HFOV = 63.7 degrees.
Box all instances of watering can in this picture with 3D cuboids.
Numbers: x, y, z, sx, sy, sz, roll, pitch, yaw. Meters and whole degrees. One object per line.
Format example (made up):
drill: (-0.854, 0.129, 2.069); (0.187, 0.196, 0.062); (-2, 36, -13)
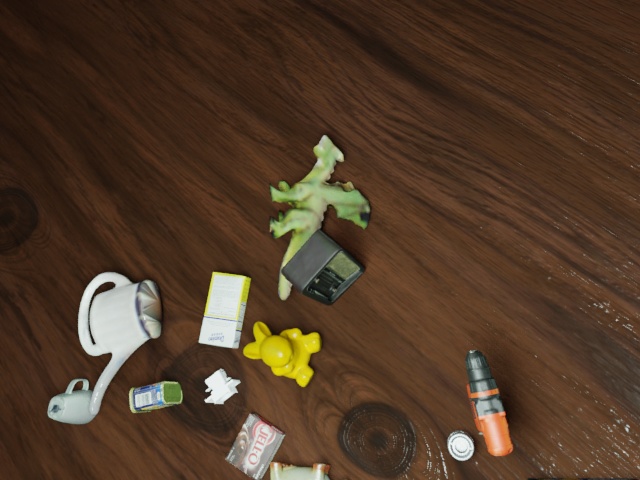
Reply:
watering can: (-0.499, 0.237, 1.293); (0.224, 0.353, 0.102); (-17, -22, 8)

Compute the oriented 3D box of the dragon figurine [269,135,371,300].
dragon figurine: (0.004, -0.064, 1.271); (0.242, 0.416, 0.120); (-6, -17, 4)
